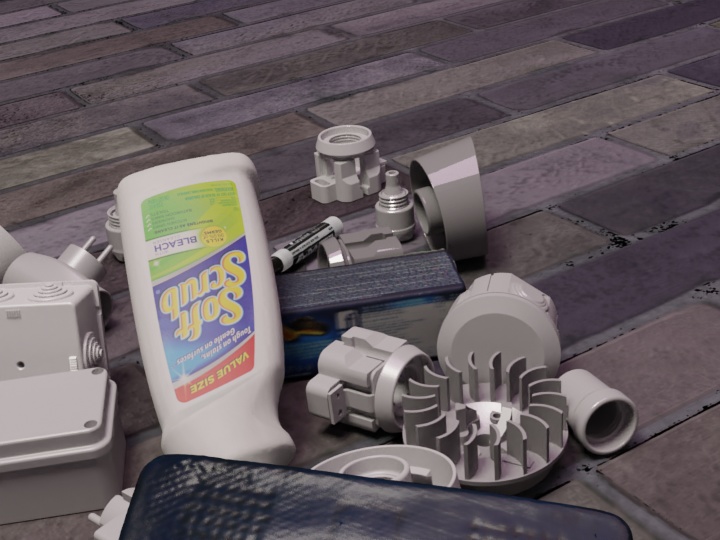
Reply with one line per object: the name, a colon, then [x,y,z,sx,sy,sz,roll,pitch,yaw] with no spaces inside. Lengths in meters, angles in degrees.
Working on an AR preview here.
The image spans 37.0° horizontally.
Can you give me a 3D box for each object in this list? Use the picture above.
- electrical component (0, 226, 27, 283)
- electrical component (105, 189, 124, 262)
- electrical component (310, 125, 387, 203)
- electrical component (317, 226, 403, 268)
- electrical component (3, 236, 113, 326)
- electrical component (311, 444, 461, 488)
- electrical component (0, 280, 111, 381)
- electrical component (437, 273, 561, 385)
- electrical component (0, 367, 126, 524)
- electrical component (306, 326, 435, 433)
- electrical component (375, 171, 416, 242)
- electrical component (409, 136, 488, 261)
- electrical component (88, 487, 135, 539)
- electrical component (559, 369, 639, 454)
electrical component: [-0.314,-0.011,0.875,0.099,0.099,0.064,18,42,37]
electrical component: [-0.203,-0.042,0.948,0.043,0.062,0.043,-4,28,2]
electrical component: [-0.012,-0.105,1.041,0.078,0.057,0.058,-23,32,-30]
electrical component: [0.000,0.000,0.840,0.057,0.058,0.078,-9,28,-13]
electrical component: [-0.226,0.007,0.845,0.077,0.043,0.079,25,66,24]
electrical component: [0.012,0.139,0.592,0.099,0.064,0.099,-8,15,2]
electrical component: [-0.221,0.057,0.727,0.100,0.099,0.048,-3,15,4]
electrical component: [0.094,0.045,0.716,0.080,0.080,0.051,2,23,13]
electrical component: [-0.207,0.109,0.667,0.113,0.057,0.078,-8,28,-5]
electrical component: [0.012,0.073,0.700,0.057,0.058,0.078,12,31,34]
electrical component: [0.030,-0.056,0.936,0.035,0.061,0.035,-4,28,2]
electrical component: [0.080,-0.056,0.892,0.064,0.099,0.099,-17,29,-8]
electrical component: [-0.118,0.145,0.595,0.077,0.047,0.066,17,35,36]
electrical component: [0.145,0.087,0.671,0.040,0.040,0.046,-13,24,-15]
